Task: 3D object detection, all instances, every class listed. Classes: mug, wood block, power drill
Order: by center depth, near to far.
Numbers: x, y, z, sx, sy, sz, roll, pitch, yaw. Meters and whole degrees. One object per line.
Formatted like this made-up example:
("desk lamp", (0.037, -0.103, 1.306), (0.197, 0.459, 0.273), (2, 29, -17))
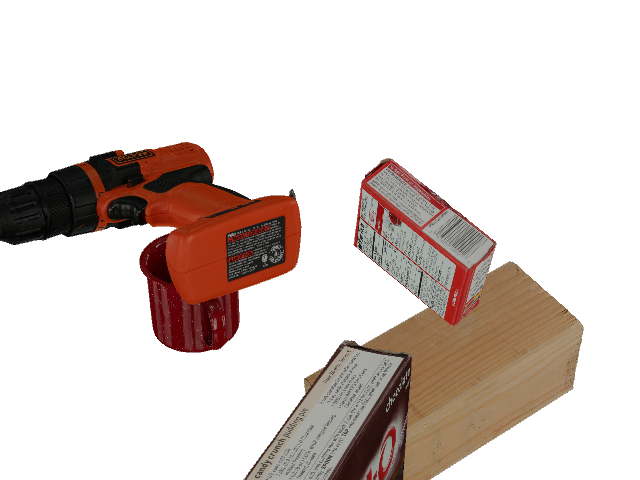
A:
("power drill", (-0.119, -0.017, 0.753), (0.184, 0.057, 0.188), (-21, 32, -35))
("wood block", (0.099, 0.114, 0.854), (0.205, 0.090, 0.091), (-27, 49, -20))
("mug", (-0.110, 0.054, 0.970), (0.093, 0.081, 0.117), (-16, 37, -23))

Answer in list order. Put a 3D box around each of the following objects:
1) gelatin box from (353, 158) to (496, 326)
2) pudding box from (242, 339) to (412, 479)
("gelatin box", (0.062, 0.001, 0.658), (0.030, 0.089, 0.073), (-40, -23, -22))
("pudding box", (0.005, 0.110, 0.467), (0.039, 0.090, 0.113), (12, 31, 17))
